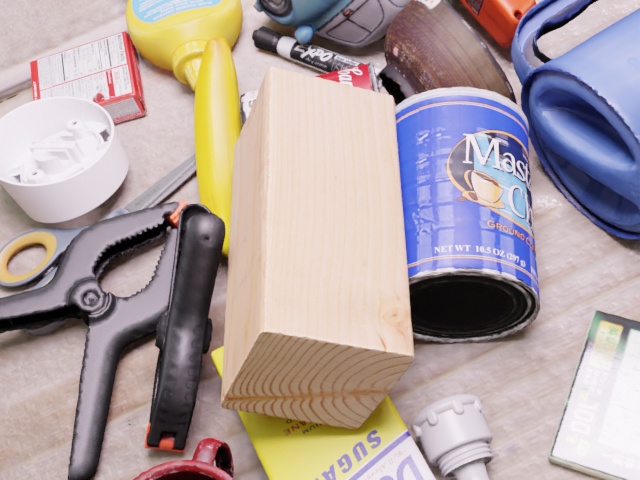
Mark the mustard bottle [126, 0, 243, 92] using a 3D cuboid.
[{"bbox_3d":[-0.115,-0.197,0.890,0.096,0.058,0.192,-15,57,-3],"label":"mustard bottle"}]

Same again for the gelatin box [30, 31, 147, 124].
[{"bbox_3d":[-0.192,-0.126,0.883,0.089,0.030,0.073,-17,57,2],"label":"gelatin box"}]

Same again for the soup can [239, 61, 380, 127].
[{"bbox_3d":[-0.003,-0.088,0.796,0.102,0.068,0.068,-12,58,6],"label":"soup can"}]

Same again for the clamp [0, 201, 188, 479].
[{"bbox_3d":[-0.172,0.046,0.759,0.164,0.036,0.209,32,68,8],"label":"clamp"}]

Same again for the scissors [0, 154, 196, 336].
[{"bbox_3d":[-0.173,-0.016,0.822,0.096,0.016,0.201,26,69,25],"label":"scissors"}]

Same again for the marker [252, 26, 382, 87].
[{"bbox_3d":[-0.004,-0.147,0.859,0.121,0.020,0.020,25,68,24],"label":"marker"}]

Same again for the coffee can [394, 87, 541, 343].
[{"bbox_3d":[0.091,-0.016,0.711,0.103,0.103,0.140,-3,60,11],"label":"coffee can"}]

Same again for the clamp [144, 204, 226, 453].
[{"bbox_3d":[-0.088,0.055,0.698,0.039,0.120,0.171,6,85,-5],"label":"clamp"}]

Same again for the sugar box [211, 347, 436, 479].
[{"bbox_3d":[0.007,0.129,0.678,0.093,0.048,0.176,-28,57,-5],"label":"sugar box"}]

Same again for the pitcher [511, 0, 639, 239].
[{"bbox_3d":[0.260,-0.126,0.723,0.242,0.149,0.145,-35,26,-13],"label":"pitcher"}]

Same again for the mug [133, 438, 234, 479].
[{"bbox_3d":[-0.073,0.179,0.645,0.093,0.081,0.117,1,61,13],"label":"mug"}]

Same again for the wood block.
[{"bbox_3d":[-0.004,0.001,0.669,0.090,0.090,0.206,12,50,-16],"label":"wood block"}]

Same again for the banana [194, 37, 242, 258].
[{"bbox_3d":[-0.068,-0.058,0.793,0.037,0.070,0.198,4,56,-25],"label":"banana"}]

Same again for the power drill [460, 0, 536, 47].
[{"bbox_3d":[0.191,-0.230,0.805,0.187,0.057,0.184,-38,78,-9],"label":"power drill"}]
